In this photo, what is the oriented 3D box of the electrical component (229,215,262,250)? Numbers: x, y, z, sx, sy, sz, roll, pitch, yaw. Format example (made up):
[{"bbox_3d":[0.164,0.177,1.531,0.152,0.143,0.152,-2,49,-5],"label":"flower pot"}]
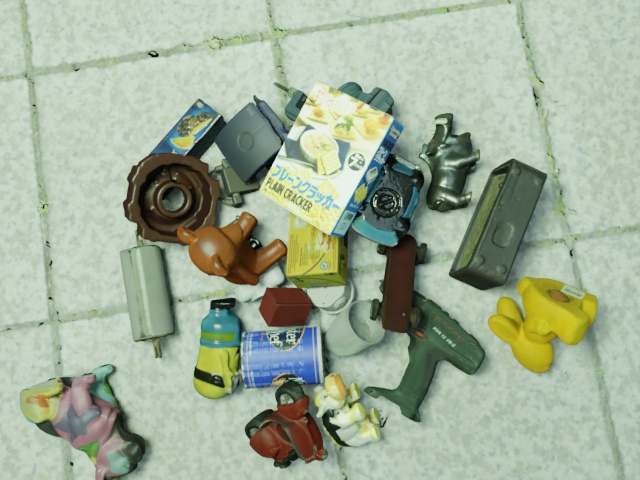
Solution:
[{"bbox_3d":[-0.177,0.017,1.019,0.119,0.047,0.075,-35,83,-5],"label":"electrical component"}]

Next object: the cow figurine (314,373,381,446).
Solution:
[{"bbox_3d":[0.033,0.298,0.939,0.098,0.068,0.167,-25,121,16],"label":"cow figurine"}]

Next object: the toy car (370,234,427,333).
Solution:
[{"bbox_3d":[0.140,0.075,0.961,0.089,0.053,0.202,12,57,-2],"label":"toy car"}]

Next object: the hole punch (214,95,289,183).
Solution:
[{"bbox_3d":[-0.122,-0.181,0.995,0.092,0.115,0.142,-27,78,-39],"label":"hole punch"}]

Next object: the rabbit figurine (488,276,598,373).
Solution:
[{"bbox_3d":[0.384,0.160,0.953,0.163,0.122,0.173,19,124,23],"label":"rabbit figurine"}]

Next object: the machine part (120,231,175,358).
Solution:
[{"bbox_3d":[-0.320,0.098,0.996,0.079,0.079,0.243,-13,83,-1],"label":"machine part"}]

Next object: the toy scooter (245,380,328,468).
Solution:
[{"bbox_3d":[-0.052,0.336,0.923,0.135,0.075,0.183,49,128,18],"label":"toy scooter"}]

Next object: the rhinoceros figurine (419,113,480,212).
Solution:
[{"bbox_3d":[0.245,-0.146,1.026,0.112,0.073,0.190,4,85,12],"label":"rhinoceros figurine"}]

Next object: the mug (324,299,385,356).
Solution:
[{"bbox_3d":[0.057,0.157,0.973,0.081,0.107,0.109,36,44,-13],"label":"mug"}]

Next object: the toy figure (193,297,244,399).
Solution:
[{"bbox_3d":[-0.185,0.197,0.981,0.089,0.082,0.180,-1,90,19],"label":"toy figure"}]

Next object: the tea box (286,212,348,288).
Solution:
[{"bbox_3d":[-0.002,-0.003,0.975,0.098,0.068,0.169,-4,64,18],"label":"tea box"}]

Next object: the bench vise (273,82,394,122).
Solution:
[{"bbox_3d":[0.016,-0.213,1.016,0.241,0.128,0.223,35,94,25],"label":"bench vise"}]

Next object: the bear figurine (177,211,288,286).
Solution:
[{"bbox_3d":[-0.144,0.007,0.893,0.120,0.195,0.132,40,81,16],"label":"bear figurine"}]

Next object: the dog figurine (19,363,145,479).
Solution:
[{"bbox_3d":[-0.417,0.345,0.953,0.192,0.108,0.219,-15,85,-2],"label":"dog figurine"}]

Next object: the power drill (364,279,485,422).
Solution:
[{"bbox_3d":[0.163,0.206,0.980,0.232,0.086,0.207,31,77,12],"label":"power drill"}]

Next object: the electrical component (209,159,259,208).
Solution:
[{"bbox_3d":[-0.166,-0.114,1.039,0.078,0.045,0.102,-21,85,-31],"label":"electrical component"}]

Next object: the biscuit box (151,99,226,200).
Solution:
[{"bbox_3d":[-0.270,-0.173,1.036,0.059,0.063,0.202,39,85,7],"label":"biscuit box"}]

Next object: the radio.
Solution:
[{"bbox_3d":[0.321,-0.026,0.975,0.073,0.131,0.229,23,84,2],"label":"radio"}]

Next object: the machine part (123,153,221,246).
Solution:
[{"bbox_3d":[-0.270,-0.076,0.980,0.179,0.056,0.179,-8,106,-32],"label":"machine part"}]

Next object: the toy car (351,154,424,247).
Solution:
[{"bbox_3d":[0.117,-0.070,0.975,0.109,0.103,0.161,23,84,-3],"label":"toy car"}]
